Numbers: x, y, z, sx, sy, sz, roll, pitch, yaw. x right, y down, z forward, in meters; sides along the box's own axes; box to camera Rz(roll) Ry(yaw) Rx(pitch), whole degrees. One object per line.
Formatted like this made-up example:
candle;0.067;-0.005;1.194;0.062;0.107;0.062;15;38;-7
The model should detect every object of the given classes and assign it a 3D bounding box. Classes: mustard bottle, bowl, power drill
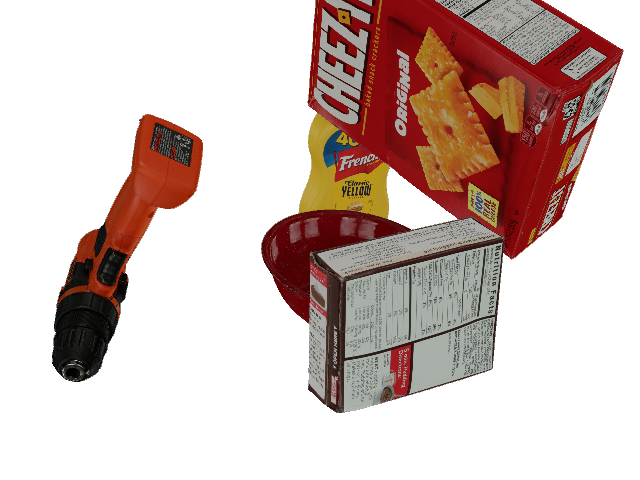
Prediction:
mustard bottle;0.034;-0.094;1.114;0.096;0.192;0.058;-4;31;-19
bowl;0.025;0.036;0.927;0.162;0.055;0.162;7;30;-4
power drill;-0.164;0.003;0.876;0.057;0.188;0.184;25;29;-19

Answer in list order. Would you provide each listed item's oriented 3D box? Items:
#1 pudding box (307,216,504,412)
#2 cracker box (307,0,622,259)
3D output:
pudding box;0.049;0.042;0.611;0.113;0.090;0.039;-13;27;-28
cracker box;0.088;-0.112;0.757;0.214;0.164;0.072;39;58;24
